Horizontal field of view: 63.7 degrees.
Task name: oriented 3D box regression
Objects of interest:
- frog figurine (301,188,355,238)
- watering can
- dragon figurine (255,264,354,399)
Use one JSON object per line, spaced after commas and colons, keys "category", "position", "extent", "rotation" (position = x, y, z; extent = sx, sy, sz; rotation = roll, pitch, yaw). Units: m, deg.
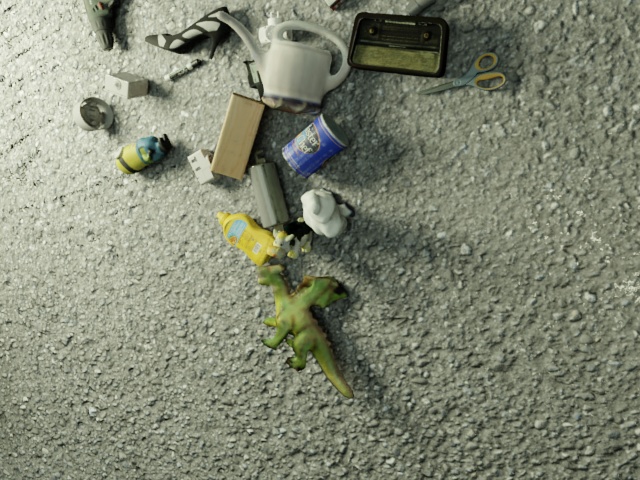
{"category": "frog figurine", "position": [0.004, -0.065, 1.300], "extent": [0.121, 0.161, 0.138], "rotation": [-35, 87, 22]}
{"category": "watering can", "position": [-0.097, -0.437, 1.284], "extent": [0.347, 0.105, 0.222], "rotation": [10, 102, -6]}
{"category": "dragon figurine", "position": [-0.020, 0.212, 1.385], "extent": [0.412, 0.122, 0.241], "rotation": [34, 100, 10]}
